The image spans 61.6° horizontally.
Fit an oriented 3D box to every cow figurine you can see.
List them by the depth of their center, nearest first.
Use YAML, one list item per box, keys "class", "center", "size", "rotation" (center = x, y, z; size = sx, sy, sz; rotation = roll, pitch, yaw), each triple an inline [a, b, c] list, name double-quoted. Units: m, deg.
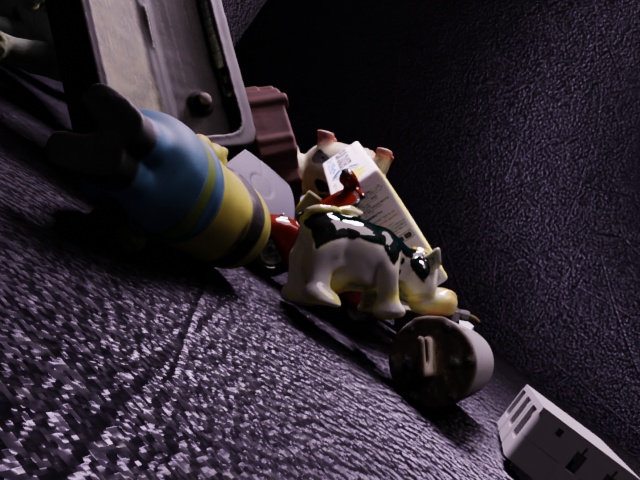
- class: "cow figurine"
  center: [0.054, 0.023, 0.495]
  size: [0.167, 0.098, 0.068]
  rotation: [10, -9, -25]
- class: "cow figurine"
  center: [0.007, -0.102, 0.841]
  size: [0.195, 0.127, 0.085]
  rotation: [16, -1, 5]

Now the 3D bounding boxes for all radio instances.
- class: "radio"
  center: [-0.143, -0.165, 0.444]
  size: [0.131, 0.229, 0.073]
  rotation: [-8, -10, -43]

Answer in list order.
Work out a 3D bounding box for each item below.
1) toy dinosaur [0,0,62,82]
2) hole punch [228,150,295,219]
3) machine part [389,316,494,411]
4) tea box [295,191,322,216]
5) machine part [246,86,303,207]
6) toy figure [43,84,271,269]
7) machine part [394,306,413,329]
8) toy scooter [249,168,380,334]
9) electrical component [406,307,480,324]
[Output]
- class: "toy dinosaur"
  center: [-0.276, -0.227, 0.580]
  size: [0.405, 0.131, 0.192]
  rotation: [43, 18, 30]
- class: "hole punch"
  center: [-0.085, -0.042, 0.592]
  size: [0.142, 0.092, 0.116]
  rotation: [38, 5, -31]
- class: "machine part"
  center: [0.123, 0.118, 0.521]
  size: [0.079, 0.079, 0.243]
  rotation: [37, 3, 24]
- class: "tea box"
  center: [-0.002, -0.002, 0.761]
  size: [0.068, 0.098, 0.169]
  rotation: [38, 2, 11]
- class: "machine part"
  center: [-0.068, -0.116, 0.725]
  size: [0.179, 0.056, 0.179]
  rotation: [168, -91, -79]
- class: "toy figure"
  center: [-0.093, -0.028, 0.356]
  size: [0.089, 0.082, 0.180]
  rotation: [57, 2, 16]
- class: "machine part"
  center: [0.144, 0.128, 0.729]
  size: [0.139, 0.039, 0.084]
  rotation: [43, 8, 28]
- class: "toy scooter"
  center: [0.023, 0.007, 0.555]
  size: [0.183, 0.135, 0.075]
  rotation: [36, 2, -24]
- class: "electrical component"
  center: [0.144, 0.117, 0.649]
  size: [0.078, 0.102, 0.045]
  rotation: [5, 16, -25]
